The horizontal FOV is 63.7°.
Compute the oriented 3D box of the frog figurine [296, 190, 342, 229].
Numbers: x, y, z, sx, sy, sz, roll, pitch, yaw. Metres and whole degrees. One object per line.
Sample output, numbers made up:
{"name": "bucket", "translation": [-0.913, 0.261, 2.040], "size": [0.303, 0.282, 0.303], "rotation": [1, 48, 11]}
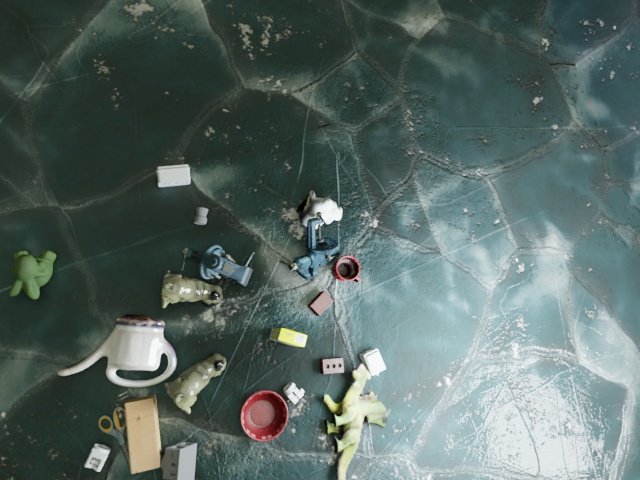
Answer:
{"name": "frog figurine", "translation": [0.006, -0.096, 1.917], "size": [0.158, 0.125, 0.136], "rotation": [27, 106, -18]}

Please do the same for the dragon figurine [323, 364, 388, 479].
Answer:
{"name": "dragon figurine", "translation": [0.139, 0.642, 1.801], "size": [0.243, 0.121, 0.411], "rotation": [-6, 88, -25]}

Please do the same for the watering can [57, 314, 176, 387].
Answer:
{"name": "watering can", "translation": [-0.632, 0.349, 1.643], "size": [0.347, 0.103, 0.227], "rotation": [8, 75, -14]}
